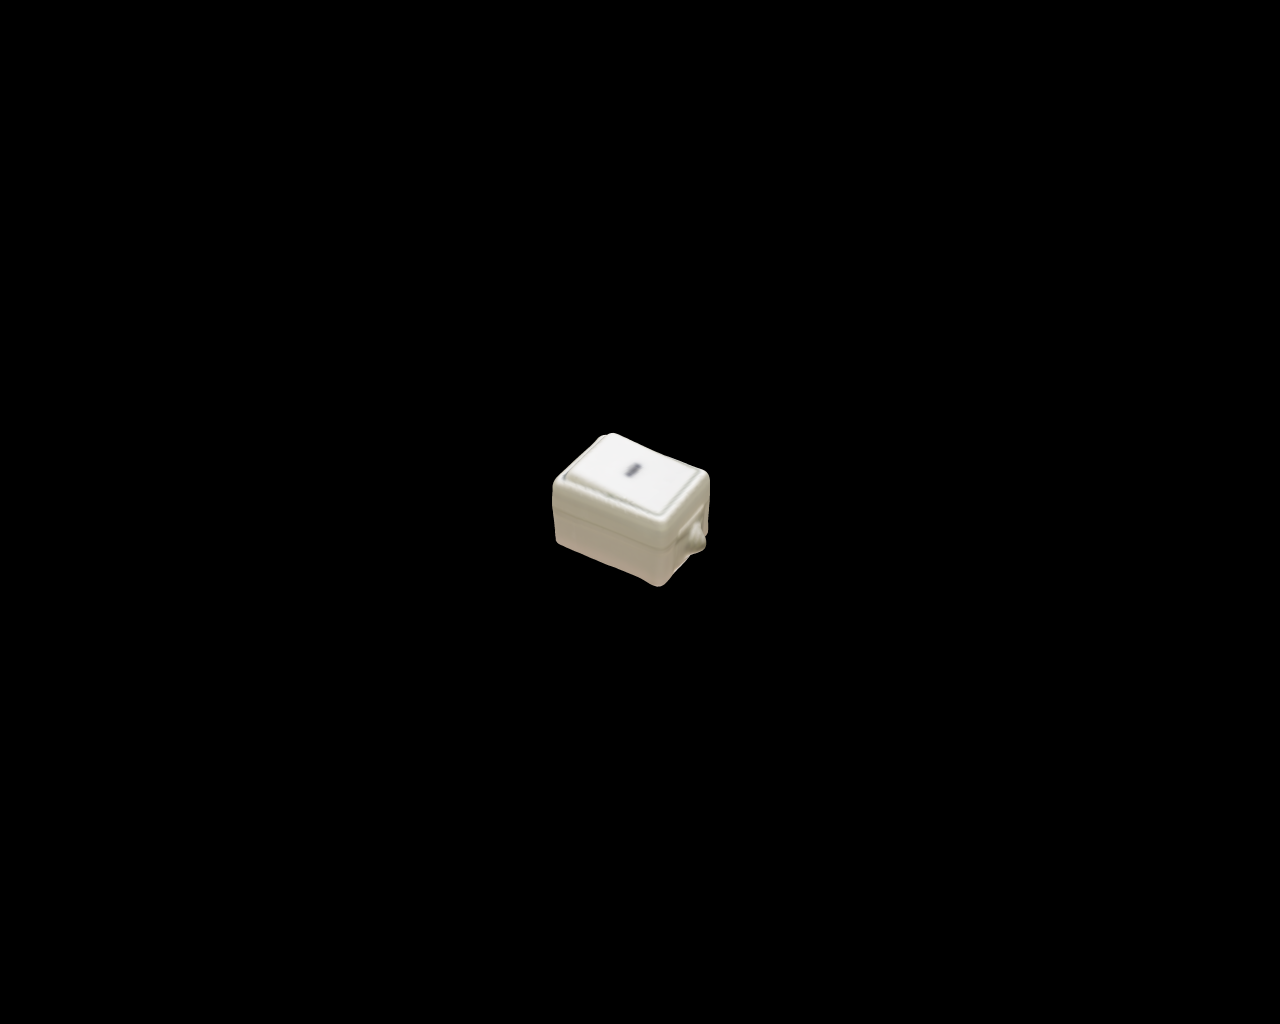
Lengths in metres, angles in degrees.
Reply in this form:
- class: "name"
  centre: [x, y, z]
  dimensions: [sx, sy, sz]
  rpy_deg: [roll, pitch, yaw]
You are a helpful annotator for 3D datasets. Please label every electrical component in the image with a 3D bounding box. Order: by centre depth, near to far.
- class: "electrical component"
  centre: [0.001, -0.003, 0.650]
  dimensions: [0.096, 0.061, 0.062]
  rpy_deg: [22, 45, 23]
